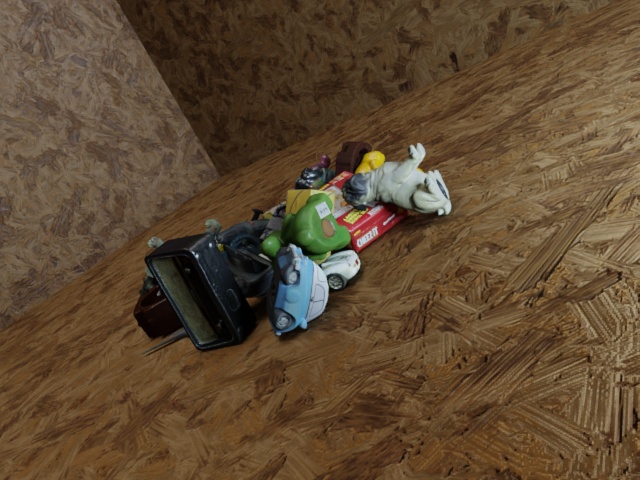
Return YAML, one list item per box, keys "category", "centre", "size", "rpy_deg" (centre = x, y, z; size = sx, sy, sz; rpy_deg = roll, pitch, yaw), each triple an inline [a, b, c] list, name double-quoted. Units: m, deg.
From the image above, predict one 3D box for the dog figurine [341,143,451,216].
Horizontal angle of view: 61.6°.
- category: "dog figurine"
  centre: [0.157, -0.091, 1.128]
  size: [0.190, 0.172, 0.121]
  rpy_deg: [-32, -11, 25]

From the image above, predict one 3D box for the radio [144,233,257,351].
- category: "radio"
  centre: [-0.229, 0.103, 1.055]
  size: [0.131, 0.229, 0.073]
  rpy_deg: [-13, 23, 32]

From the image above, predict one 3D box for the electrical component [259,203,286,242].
- category: "electrical component"
  centre: [-0.090, -0.003, 1.274]
  size: [0.058, 0.134, 0.115]
  rpy_deg: [20, 61, 14]

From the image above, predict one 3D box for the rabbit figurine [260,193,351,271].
- category: "rabbit figurine"
  centre: [-0.048, 0.009, 1.063]
  size: [0.170, 0.121, 0.159]
  rpy_deg: [-25, 15, 39]

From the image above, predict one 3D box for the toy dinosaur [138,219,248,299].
- category: "toy dinosaur"
  centre: [-0.375, 0.054, 1.622]
  size: [0.405, 0.131, 0.192]
  rpy_deg: [-25, 54, -14]

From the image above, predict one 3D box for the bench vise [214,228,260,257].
- category: "bench vise"
  centre: [-0.216, 0.047, 1.355]
  size: [0.224, 0.128, 0.240]
  rpy_deg: [1, 12, 28]

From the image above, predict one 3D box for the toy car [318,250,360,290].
- category: "toy car"
  centre: [-0.013, 0.076, 1.074]
  size: [0.202, 0.056, 0.073]
  rpy_deg: [-20, 18, 26]

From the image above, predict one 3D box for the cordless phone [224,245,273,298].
- category: "cordless phone"
  centre: [-0.172, 0.114, 1.130]
  size: [0.147, 0.088, 0.184]
  rpy_deg: [23, 92, 46]

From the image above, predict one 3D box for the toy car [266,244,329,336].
- category: "toy car"
  centre: [-0.037, 0.091, 0.969]
  size: [0.103, 0.161, 0.109]
  rpy_deg: [7, 24, -18]

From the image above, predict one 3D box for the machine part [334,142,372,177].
- category: "machine part"
  centre: [0.092, -0.183, 1.454]
  size: [0.056, 0.179, 0.179]
  rpy_deg: [10, 34, 25]

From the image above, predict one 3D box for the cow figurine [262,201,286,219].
- category: "cow figurine"
  centre: [-0.109, -0.092, 1.731]
  size: [0.167, 0.068, 0.098]
  rpy_deg: [-31, 10, -11]

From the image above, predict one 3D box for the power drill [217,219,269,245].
- category: "power drill"
  centre: [-0.157, -0.035, 1.544]
  size: [0.207, 0.086, 0.232]
  rpy_deg: [-22, -3, 24]

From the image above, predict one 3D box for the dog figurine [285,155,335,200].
- category: "dog figurine"
  centre: [-0.006, -0.137, 1.506]
  size: [0.109, 0.191, 0.219]
  rpy_deg: [23, 45, 21]

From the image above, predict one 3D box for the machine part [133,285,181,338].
- category: "machine part"
  centre: [-0.367, 0.153, 1.383]
  size: [0.201, 0.087, 0.201]
  rpy_deg: [-30, 15, -5]

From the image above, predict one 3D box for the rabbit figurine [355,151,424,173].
- category: "rabbit figurine"
  centre: [0.175, -0.154, 1.363]
  size: [0.173, 0.121, 0.162]
  rpy_deg: [3, 24, 26]

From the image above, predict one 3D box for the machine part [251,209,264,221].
- category: "machine part"
  centre: [-0.220, -0.034, 1.686]
  size: [0.084, 0.039, 0.138]
  rpy_deg: [-98, 32, -78]

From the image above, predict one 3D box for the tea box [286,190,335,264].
- category: "tea box"
  centre: [-0.026, -0.024, 1.177]
  size: [0.068, 0.169, 0.098]
  rpy_deg: [5, -1, -36]

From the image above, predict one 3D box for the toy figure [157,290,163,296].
- category: "toy figure"
  centre: [-0.355, 0.093, 1.289]
  size: [0.058, 0.064, 0.155]
  rpy_deg: [7, 16, -14]
